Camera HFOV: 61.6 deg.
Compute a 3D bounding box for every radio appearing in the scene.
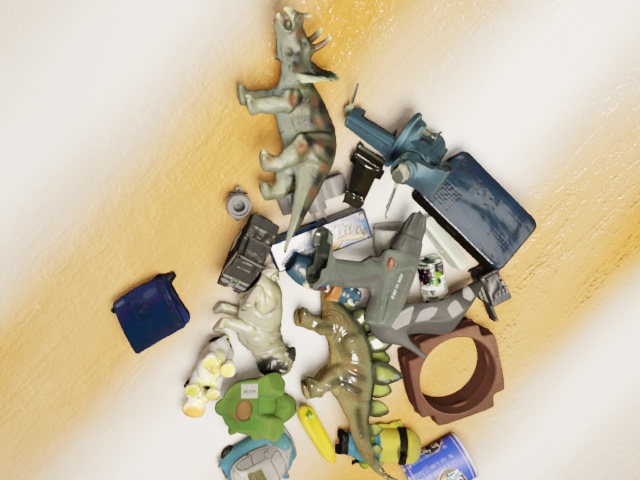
[{"bbox_3d":[0.312,-0.060,1.083,0.229,0.073,0.131,44,88,-2],"label":"radio"}]

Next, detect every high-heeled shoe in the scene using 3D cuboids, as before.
[{"bbox_3d":[0.209,0.129,1.075,0.145,0.086,0.249,40,59,18],"label":"high-heeled shoe"}]

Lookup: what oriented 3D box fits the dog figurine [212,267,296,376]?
[{"bbox_3d":[-0.093,0.164,1.052,0.172,0.121,0.190,-41,112,17],"label":"dog figurine"}]

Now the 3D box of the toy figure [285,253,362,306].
[{"bbox_3d":[0.009,0.078,1.020,0.154,0.058,0.064,31,74,-16],"label":"toy figure"}]

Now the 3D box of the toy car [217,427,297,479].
[{"bbox_3d":[-0.125,0.455,1.093,0.162,0.103,0.109,-23,102,-9],"label":"toy car"}]

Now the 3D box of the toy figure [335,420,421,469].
[{"bbox_3d":[0.127,0.440,1.146,0.180,0.089,0.082,8,106,-15],"label":"toy figure"}]

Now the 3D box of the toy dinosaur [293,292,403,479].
[{"bbox_3d":[0.062,0.265,1.080,0.199,0.105,0.471,-8,92,-12],"label":"toy dinosaur"}]

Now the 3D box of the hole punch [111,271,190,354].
[{"bbox_3d":[-0.317,0.139,1.010,0.142,0.092,0.115,-30,100,-1],"label":"hole punch"}]

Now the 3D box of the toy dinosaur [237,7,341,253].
[{"bbox_3d":[-0.033,-0.195,0.976,0.192,0.131,0.404,-14,100,-11],"label":"toy dinosaur"}]

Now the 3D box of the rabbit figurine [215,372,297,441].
[{"bbox_3d":[-0.117,0.339,1.057,0.159,0.170,0.121,-18,65,19],"label":"rabbit figurine"}]

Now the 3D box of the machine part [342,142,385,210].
[{"bbox_3d":[0.083,-0.122,1.042,0.084,0.039,0.139,37,57,-20],"label":"machine part"}]

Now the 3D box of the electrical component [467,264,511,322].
[{"bbox_3d":[0.368,0.112,1.146,0.048,0.075,0.119,-27,100,-5],"label":"electrical component"}]

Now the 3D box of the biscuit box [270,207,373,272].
[{"bbox_3d":[-0.002,-0.003,1.060,0.203,0.059,0.062,-21,104,-6],"label":"biscuit box"}]

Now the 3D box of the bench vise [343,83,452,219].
[{"bbox_3d":[0.135,-0.178,1.008,0.241,0.128,0.224,35,48,10],"label":"bench vise"}]

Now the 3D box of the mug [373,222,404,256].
[{"bbox_3d":[0.156,0.020,1.094,0.109,0.081,0.107,-15,110,-46],"label":"mug"}]

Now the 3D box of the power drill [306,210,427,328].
[{"bbox_3d":[0.085,0.035,0.982,0.207,0.086,0.232,16,85,-27],"label":"power drill"}]

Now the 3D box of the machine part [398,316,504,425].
[{"bbox_3d":[0.278,0.275,1.151,0.201,0.087,0.201,-16,101,-8],"label":"machine part"}]

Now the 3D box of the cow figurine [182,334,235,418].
[{"bbox_3d":[-0.224,0.265,1.055,0.068,0.098,0.167,25,113,-18],"label":"cow figurine"}]

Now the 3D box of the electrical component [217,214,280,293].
[{"bbox_3d":[-0.131,0.018,1.001,0.058,0.115,0.134,29,49,-16],"label":"electrical component"}]
